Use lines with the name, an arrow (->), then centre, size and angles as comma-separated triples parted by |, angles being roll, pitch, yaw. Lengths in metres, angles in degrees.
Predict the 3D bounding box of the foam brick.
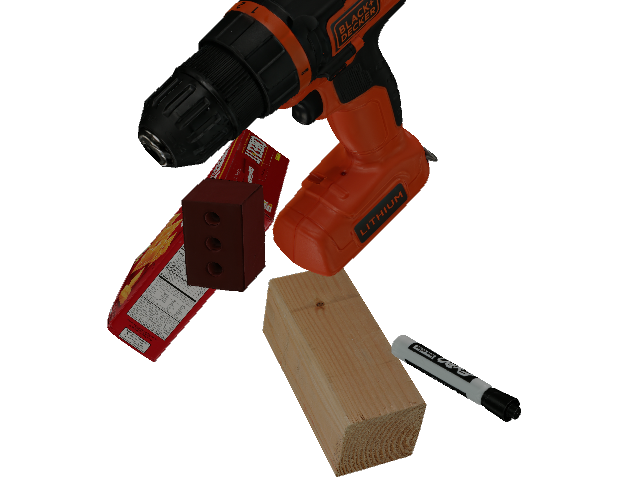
foam brick -> -0.078, -0.005, 0.877 | 0.053, 0.078, 0.051 | 6, 23, 18

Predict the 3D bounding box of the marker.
marker -> 0.101, 0.103, 0.803 | 0.020, 0.020, 0.121 | 0, 20, -44

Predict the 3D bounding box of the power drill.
power drill -> -0.005, -0.062, 0.573 | 0.057, 0.184, 0.187 | 36, -22, 29

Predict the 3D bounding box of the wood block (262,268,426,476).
wood block -> 0.020, 0.132, 1.128 | 0.090, 0.090, 0.206 | -12, 46, -21

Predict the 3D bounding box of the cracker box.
cracker box -> -0.129, 0.001, 1.129 | 0.072, 0.214, 0.164 | 36, 23, -13
